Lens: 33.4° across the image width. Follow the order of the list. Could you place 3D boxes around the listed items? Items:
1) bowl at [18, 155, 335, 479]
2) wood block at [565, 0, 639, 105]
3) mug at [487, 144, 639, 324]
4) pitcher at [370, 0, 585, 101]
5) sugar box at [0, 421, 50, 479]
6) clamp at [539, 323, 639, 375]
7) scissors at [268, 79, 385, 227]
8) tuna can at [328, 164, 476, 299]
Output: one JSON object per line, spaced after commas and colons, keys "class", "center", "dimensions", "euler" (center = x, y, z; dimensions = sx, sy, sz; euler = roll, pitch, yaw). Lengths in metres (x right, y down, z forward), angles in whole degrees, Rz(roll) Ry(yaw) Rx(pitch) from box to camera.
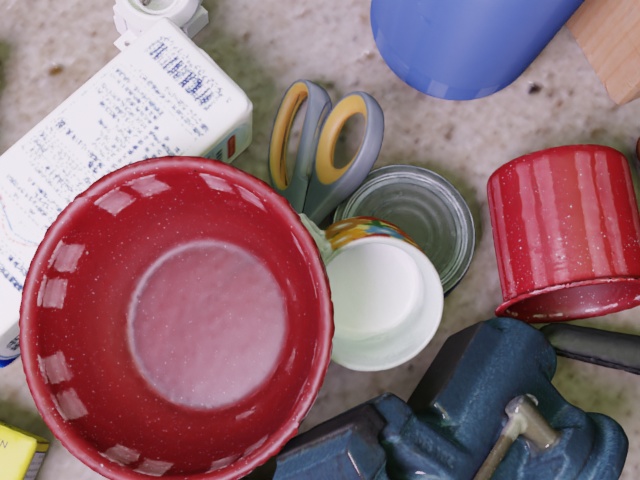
{"class": "bowl", "center": [-0.065, 0.042, 0.532], "dimensions": [0.162, 0.055, 0.162], "euler": [-2, 83, 14]}
{"class": "wood block", "center": [0.210, -0.161, 0.581], "dimensions": [0.090, 0.206, 0.091], "euler": [-27, 81, -9]}
{"class": "mug", "center": [0.149, -0.002, 0.609], "dimensions": [0.117, 0.093, 0.081], "euler": [6, 69, -34]}
{"class": "pitcher", "center": [0.084, -0.169, 0.555], "dimensions": [0.145, 0.243, 0.149], "euler": [-1, 78, -4]}
{"class": "sugar box", "center": [-0.222, 0.172, 0.562], "dimensions": [0.093, 0.048, 0.176], "euler": [20, 76, 1]}
{"class": "clamp", "center": [0.241, 0.100, 0.611], "dimensions": [0.210, 0.036, 0.164], "euler": [-17, 84, -7]}
{"class": "scissors", "center": [-0.004, 0.001, 0.601], "dimensions": [0.016, 0.096, 0.202], "euler": [15, 71, -40]}
{"class": "tuna can", "center": [0.047, 0.000, 0.623], "dimensions": [0.086, 0.034, 0.086], "euler": [1, 77, -3]}
